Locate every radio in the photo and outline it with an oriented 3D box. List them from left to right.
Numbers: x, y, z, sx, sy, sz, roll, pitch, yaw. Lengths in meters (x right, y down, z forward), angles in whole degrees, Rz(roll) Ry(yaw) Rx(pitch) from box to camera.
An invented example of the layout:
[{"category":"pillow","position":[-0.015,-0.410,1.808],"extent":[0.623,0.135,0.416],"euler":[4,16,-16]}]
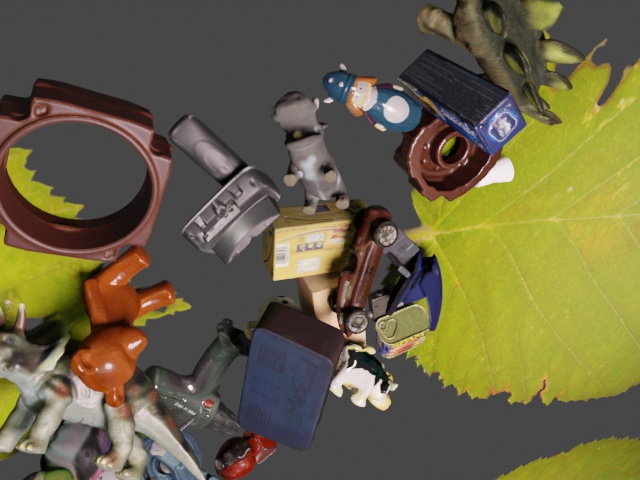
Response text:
[{"category":"radio","position":[-0.048,0.218,0.839],"extent":[0.131,0.073,0.229],"euler":[19,124,9]}]

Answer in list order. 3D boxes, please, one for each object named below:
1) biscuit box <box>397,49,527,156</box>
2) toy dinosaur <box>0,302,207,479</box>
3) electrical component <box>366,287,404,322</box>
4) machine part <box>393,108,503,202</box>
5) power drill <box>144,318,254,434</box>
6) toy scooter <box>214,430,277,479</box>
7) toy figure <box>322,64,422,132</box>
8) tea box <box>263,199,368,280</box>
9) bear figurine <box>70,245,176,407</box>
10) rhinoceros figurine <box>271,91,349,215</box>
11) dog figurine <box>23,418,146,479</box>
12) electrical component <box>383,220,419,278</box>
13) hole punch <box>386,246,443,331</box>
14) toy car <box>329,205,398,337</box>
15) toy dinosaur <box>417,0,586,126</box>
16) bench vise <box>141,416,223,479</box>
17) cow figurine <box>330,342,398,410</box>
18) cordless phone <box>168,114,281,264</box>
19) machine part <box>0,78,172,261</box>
[{"category":"biscuit box","position":[0.186,-0.191,0.727],"extent":[0.063,0.203,0.059],"euler":[-43,129,9]},{"category":"toy dinosaur","position":[-0.323,0.226,0.774],"extent":[0.404,0.192,0.131],"euler":[29,146,-30]},{"category":"electrical component","position":[0.114,0.121,1.014],"extent":[0.094,0.021,0.063],"euler":[-19,126,-10]},{"category":"machine part","position":[0.206,-0.148,0.858],"extent":[0.179,0.056,0.179],"euler":[-12,125,-18]},{"category":"power drill","position":[-0.177,0.243,0.940],"extent":[0.207,0.086,0.232],"euler":[-44,127,17]},{"category":"toy scooter","position":[-0.134,0.394,1.032],"extent":[0.184,0.075,0.135],"euler":[-35,159,-4]},{"category":"toy figure","position":[0.075,-0.201,0.768],"extent":[0.154,0.058,0.064],"euler":[16,76,-29]},{"category":"tea box","position":[-0.002,-0.003,0.854],"extent":[0.170,0.068,0.098],"euler":[-7,123,-21]},{"category":"bear figurine","position":[-0.269,0.114,0.734],"extent":[0.132,0.196,0.120],"euler":[-29,125,-5]},{"category":"rhinoceros figurine","position":[-0.010,-0.119,0.752],"extent":[0.073,0.112,0.190],"euler":[-8,143,15]},{"category":"dog figurine","position":[-0.362,0.353,0.837],"extent":[0.191,0.219,0.108],"euler":[16,117,-30]},{"category":"electrical component","position":[0.122,0.006,0.881],"extent":[0.048,0.119,0.074],"euler":[-46,125,8]},{"category":"hole punch","position":[0.179,0.084,0.929],"extent":[0.092,0.142,0.115],"euler":[26,108,9]},{"category":"toy car","position":[0.057,0.045,0.796],"extent":[0.053,0.089,0.202],"euler":[12,105,-24]},{"category":"toy dinosaur","position":[0.228,-0.278,0.693],"extent":[0.471,0.199,0.105],"euler":[33,101,-38]},{"category":"bench vise","position":[-0.235,0.399,0.918],"extent":[0.129,0.224,0.240],"euler":[-46,157,-31]},{"category":"cow figurine","position":[0.080,0.233,0.931],"extent":[0.167,0.068,0.098],"euler":[34,96,-38]},{"category":"cordless phone","position":[-0.157,-0.070,0.750],"extent":[0.146,0.089,0.184],"euler":[-42,116,8]},{"category":"machine part","position":[-0.298,-0.079,0.666],"extent":[0.201,0.087,0.200],"euler":[13,116,-28]}]
